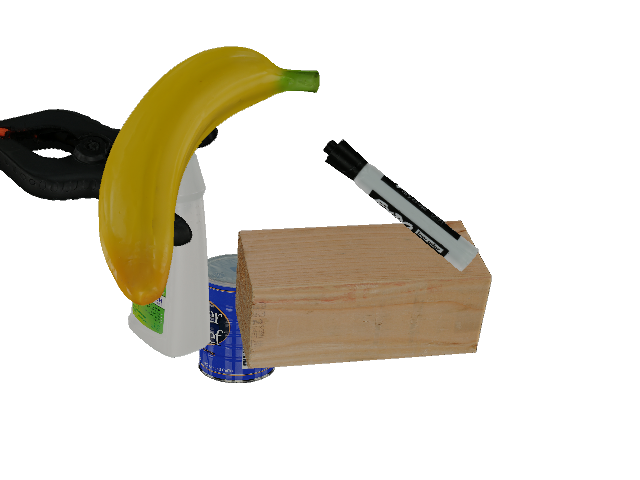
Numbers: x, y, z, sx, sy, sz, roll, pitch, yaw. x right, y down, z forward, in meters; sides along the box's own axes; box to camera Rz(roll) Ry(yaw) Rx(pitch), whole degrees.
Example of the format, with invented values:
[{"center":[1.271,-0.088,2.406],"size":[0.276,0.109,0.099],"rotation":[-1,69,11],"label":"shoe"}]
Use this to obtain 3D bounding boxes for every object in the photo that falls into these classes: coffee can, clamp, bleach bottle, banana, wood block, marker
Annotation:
[{"center":[-0.108,0.100,1.391],"size":[0.103,0.140,0.103],"rotation":[2,20,-1],"label":"coffee can"},{"center":[-0.159,-0.064,0.791],"size":[0.171,0.039,0.120],"rotation":[19,44,1],"label":"clamp"},{"center":[-0.162,-0.006,1.133],"size":[0.067,0.251,0.103],"rotation":[-18,33,-35],"label":"bleach bottle"},{"center":[-0.067,-0.048,0.533],"size":[0.070,0.037,0.197],"rotation":[17,46,15],"label":"banana"},{"center":[0.033,0.047,0.945],"size":[0.206,0.090,0.091],"rotation":[-3,35,-12],"label":"wood block"},{"center":[0.051,-0.025,0.699],"size":[0.121,0.020,0.020],"rotation":[39,1,2],"label":"marker"}]
